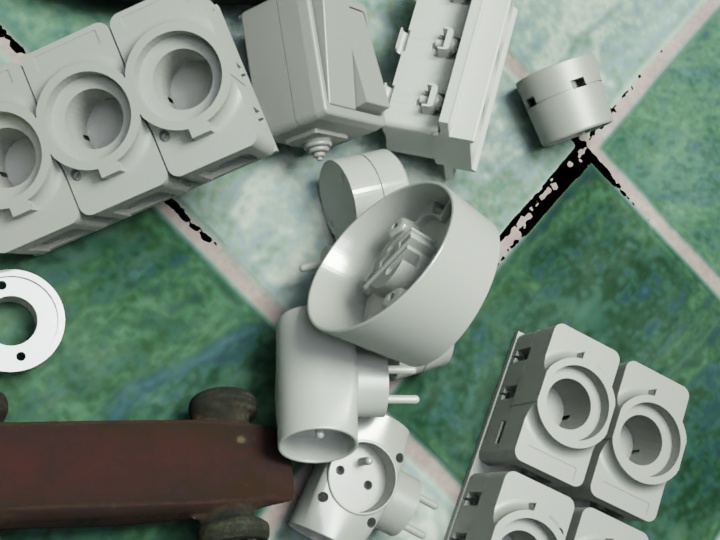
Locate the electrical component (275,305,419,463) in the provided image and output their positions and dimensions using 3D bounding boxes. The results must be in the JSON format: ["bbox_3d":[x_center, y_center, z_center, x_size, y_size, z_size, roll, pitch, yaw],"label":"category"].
[{"bbox_3d":[-0.007,0.063,0.597,0.079,0.044,0.077,2,55,-8],"label":"electrical component"}]

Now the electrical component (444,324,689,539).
[{"bbox_3d":[0.125,0.139,0.659,0.105,0.060,0.186,27,70,-14],"label":"electrical component"}]

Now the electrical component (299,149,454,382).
[{"bbox_3d":[0.000,0.000,0.644,0.074,0.052,0.138,-14,84,-23],"label":"electrical component"}]

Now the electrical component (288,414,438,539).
[{"bbox_3d":[0.009,0.129,0.624,0.079,0.044,0.077,31,69,-13],"label":"electrical component"}]

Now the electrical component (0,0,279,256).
[{"bbox_3d":[-0.133,-0.077,0.568,0.150,0.062,0.089,-23,87,6],"label":"electrical component"}]

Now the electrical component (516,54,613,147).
[{"bbox_3d":[0.139,-0.113,0.723,0.055,0.055,0.047,-20,90,-24],"label":"electrical component"}]

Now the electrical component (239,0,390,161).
[{"bbox_3d":[-0.024,-0.114,0.643,0.062,0.061,0.096,2,75,-53],"label":"electrical component"}]

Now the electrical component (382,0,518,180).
[{"bbox_3d":[0.057,-0.131,0.685,0.063,0.078,0.121,12,72,12],"label":"electrical component"}]

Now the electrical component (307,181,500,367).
[{"bbox_3d":[0.025,0.001,0.573,0.064,0.099,0.099,29,69,-20],"label":"electrical component"}]
